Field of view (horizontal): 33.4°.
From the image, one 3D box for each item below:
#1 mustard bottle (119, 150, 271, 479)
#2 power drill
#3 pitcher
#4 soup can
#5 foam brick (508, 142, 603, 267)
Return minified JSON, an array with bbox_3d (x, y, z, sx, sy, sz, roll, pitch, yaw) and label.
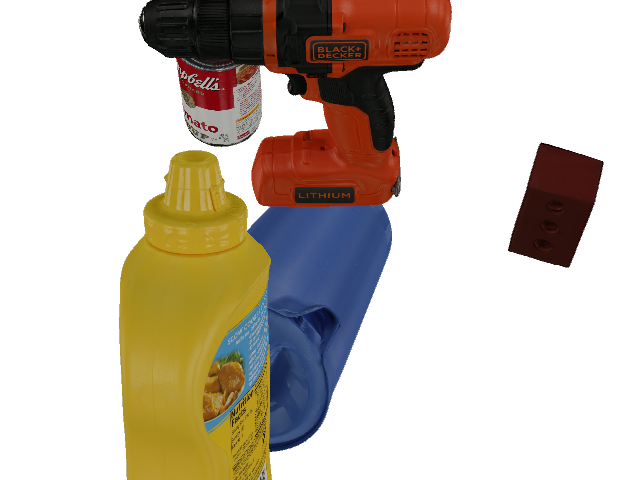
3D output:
[{"bbox_3d":[-0.051,0.055,0.452,0.058,0.192,0.096,9,26,15],"label":"mustard bottle"},{"bbox_3d":[-0.014,-0.093,0.688,0.184,0.057,0.188,1,-31,2],"label":"power drill"},{"bbox_3d":[-0.031,0.047,0.846,0.149,0.145,0.242,12,31,14],"label":"pitcher"},{"bbox_3d":[-0.083,-0.134,0.881,0.068,0.068,0.102,0,-32,-1],"label":"soup can"},{"bbox_3d":[0.186,-0.027,0.845,0.053,0.051,0.078,17,-41,10],"label":"foam brick"}]
